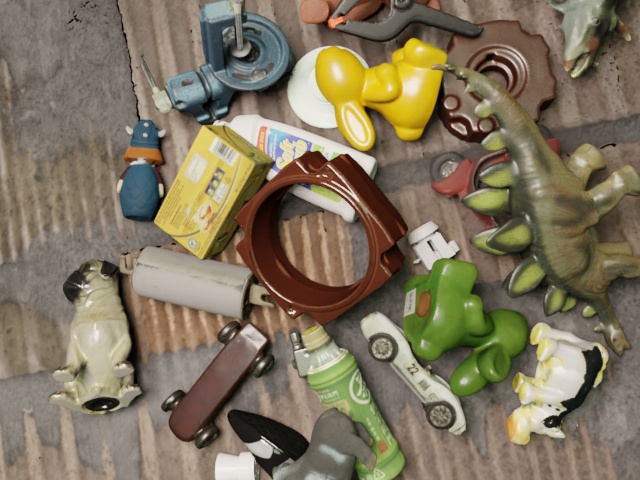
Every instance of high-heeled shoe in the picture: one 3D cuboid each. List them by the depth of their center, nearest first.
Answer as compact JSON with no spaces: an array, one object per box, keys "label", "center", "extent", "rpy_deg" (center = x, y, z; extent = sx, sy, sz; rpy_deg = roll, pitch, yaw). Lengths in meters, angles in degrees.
[{"label":"high-heeled shoe","center":[-0.055,0.354,0.748],"extent":[0.249,0.086,0.145],"rpy_deg":[34,93,6]}]

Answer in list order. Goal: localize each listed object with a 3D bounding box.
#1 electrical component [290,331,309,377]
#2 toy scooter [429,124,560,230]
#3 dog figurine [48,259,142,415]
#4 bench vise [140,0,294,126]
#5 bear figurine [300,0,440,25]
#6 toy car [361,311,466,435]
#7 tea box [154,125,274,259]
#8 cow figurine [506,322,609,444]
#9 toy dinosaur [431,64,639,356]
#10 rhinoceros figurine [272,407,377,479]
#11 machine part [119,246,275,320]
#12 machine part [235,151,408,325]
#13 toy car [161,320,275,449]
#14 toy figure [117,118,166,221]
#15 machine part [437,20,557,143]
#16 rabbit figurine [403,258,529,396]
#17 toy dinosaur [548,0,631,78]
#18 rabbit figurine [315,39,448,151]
[{"label":"electrical component","center":[-0.009,0.175,0.787],"extent":[0.063,0.021,0.094],"rpy_deg":[-16,84,5]},{"label":"toy scooter","center":[0.254,-0.076,0.753],"extent":[0.184,0.075,0.135],"rpy_deg":[-17,84,8]},{"label":"dog figurine","center":[-0.330,0.144,0.804],"extent":[0.121,0.172,0.191],"rpy_deg":[7,45,-26]},{"label":"bench vise","center":[-0.136,-0.254,0.739],"extent":[0.224,0.240,0.129],"rpy_deg":[-13,80,-11]},{"label":"bear figurine","center":[0.075,-0.368,0.774],"extent":[0.196,0.132,0.120],"rpy_deg":[3,105,12]},{"label":"toy car","center":[0.131,0.183,0.744],"extent":[0.056,0.073,0.202],"rpy_deg":[-42,82,2]},{"label":"tea box","center":[-0.153,-0.069,0.774],"extent":[0.098,0.068,0.169],"rpy_deg":[38,112,9]},{"label":"cow figurine","center":[0.313,0.203,0.718],"extent":[0.098,0.068,0.167],"rpy_deg":[15,106,5]},{"label":"toy dinosaur","center":[0.293,-0.033,0.682],"extent":[0.199,0.105,0.470],"rpy_deg":[-29,105,1]},{"label":"rhinoceros figurine","center":[-0.005,0.305,0.668],"extent":[0.112,0.073,0.190],"rpy_deg":[28,93,-2]},{"label":"machine part","center":[-0.182,0.063,0.788],"extent":[0.243,0.079,0.079],"rpy_deg":[11,87,7]},{"label":"machine part","center":[-0.001,-0.002,0.727],"extent":[0.201,0.087,0.201],"rpy_deg":[-39,90,28]},{"label":"toy car","center":[-0.146,0.208,0.784],"extent":[0.089,0.053,0.202],"rpy_deg":[39,94,18]},{"label":"toy figure","center":[-0.274,-0.108,0.823],"extent":[0.058,0.064,0.154],"rpy_deg":[-7,77,43]},{"label":"machine part","center":[0.249,-0.229,0.776],"extent":[0.179,0.056,0.179],"rpy_deg":[-1,84,5]},{"label":"rabbit figurine","center":[0.208,0.118,0.711],"extent":[0.170,0.121,0.159],"rpy_deg":[18,53,-15]},{"label":"toy dinosaur","center":[0.324,-0.433,0.753],"extent":[0.192,0.131,0.405],"rpy_deg":[-3,67,-36]},{"label":"rabbit figurine","center":[0.072,-0.212,0.764],"extent":[0.173,0.122,0.162],"rpy_deg":[12,110,-13]}]
